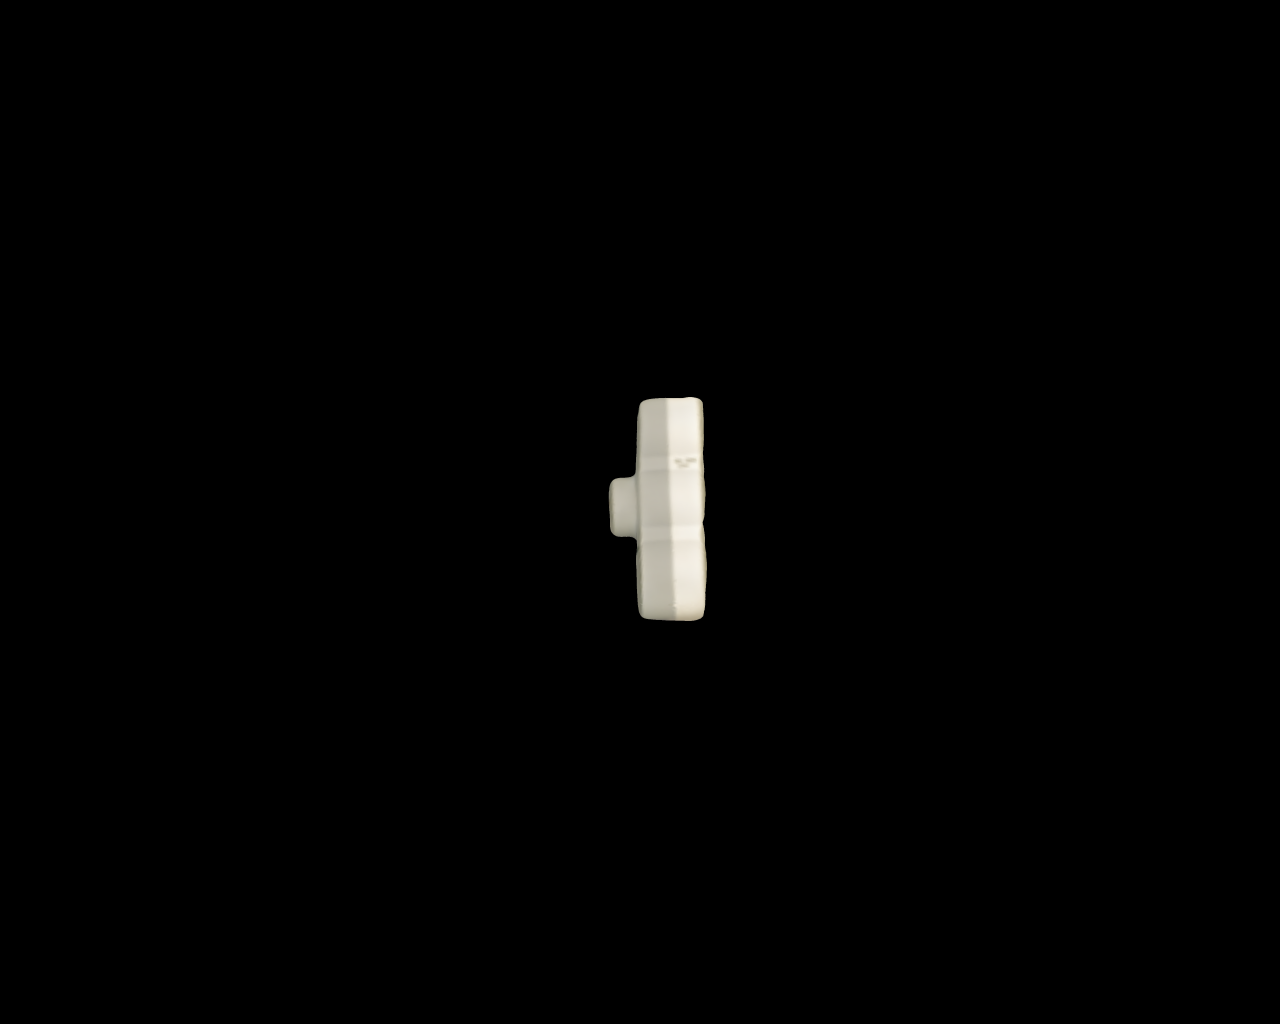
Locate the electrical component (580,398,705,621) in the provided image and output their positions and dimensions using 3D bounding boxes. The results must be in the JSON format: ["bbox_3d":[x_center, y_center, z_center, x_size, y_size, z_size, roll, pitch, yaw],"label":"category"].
[{"bbox_3d":[0.001,-0.003,0.650,0.074,0.138,0.052,0,-15,0],"label":"electrical component"}]
